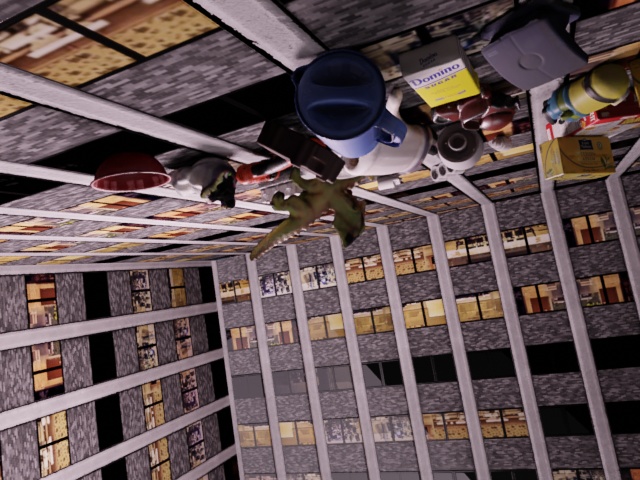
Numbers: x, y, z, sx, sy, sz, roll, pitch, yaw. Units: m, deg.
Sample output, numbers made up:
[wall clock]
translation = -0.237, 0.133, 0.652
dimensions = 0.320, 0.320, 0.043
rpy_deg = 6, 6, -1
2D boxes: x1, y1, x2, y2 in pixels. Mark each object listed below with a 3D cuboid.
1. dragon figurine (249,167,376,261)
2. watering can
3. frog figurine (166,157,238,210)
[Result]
[dragon figurine]
translation = 0.004, -0.068, 1.344
dimensions = 0.245, 0.411, 0.121
rpy_deg = 31, 178, 32
[watering can]
translation = 0.147, -0.213, 1.101
dimensions = 0.225, 0.105, 0.342
rpy_deg = -7, 164, -28
[frog figurine]
translation = -0.276, -0.146, 1.197
dimensions = 0.161, 0.121, 0.138
rpy_deg = 28, -158, 28
